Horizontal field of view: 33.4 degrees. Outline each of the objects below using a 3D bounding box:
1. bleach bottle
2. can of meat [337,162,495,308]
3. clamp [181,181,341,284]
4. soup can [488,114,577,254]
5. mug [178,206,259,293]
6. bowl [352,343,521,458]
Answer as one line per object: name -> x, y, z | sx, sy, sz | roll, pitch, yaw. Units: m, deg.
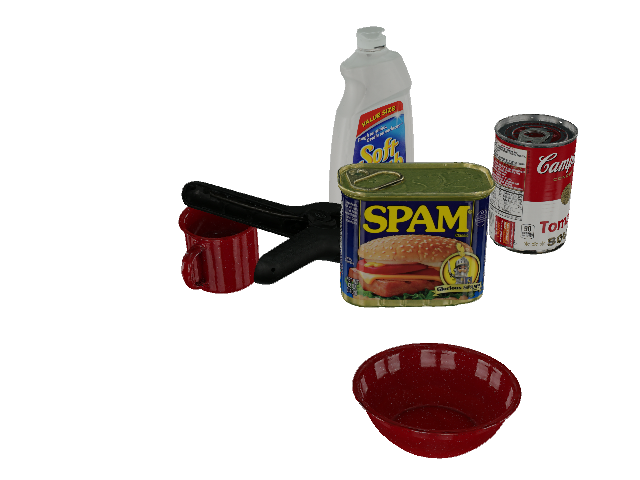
bleach bottle -> 0.051, -0.106, 1.167 | 0.102, 0.251, 0.068 | -8, 25, -10
can of meat -> 0.062, -0.004, 0.712 | 0.102, 0.084, 0.057 | 0, 24, -1
clamp -> -0.005, -0.002, 0.952 | 0.209, 0.036, 0.165 | 5, 25, -27
soup can -> 0.179, -0.048, 0.905 | 0.068, 0.102, 0.068 | -1, 27, 0
mug -> -0.118, 0.013, 1.218 | 0.093, 0.081, 0.117 | 15, 38, 24
bowl -> 0.111, 0.162, 1.035 | 0.162, 0.055, 0.162 | -1, 25, 0
